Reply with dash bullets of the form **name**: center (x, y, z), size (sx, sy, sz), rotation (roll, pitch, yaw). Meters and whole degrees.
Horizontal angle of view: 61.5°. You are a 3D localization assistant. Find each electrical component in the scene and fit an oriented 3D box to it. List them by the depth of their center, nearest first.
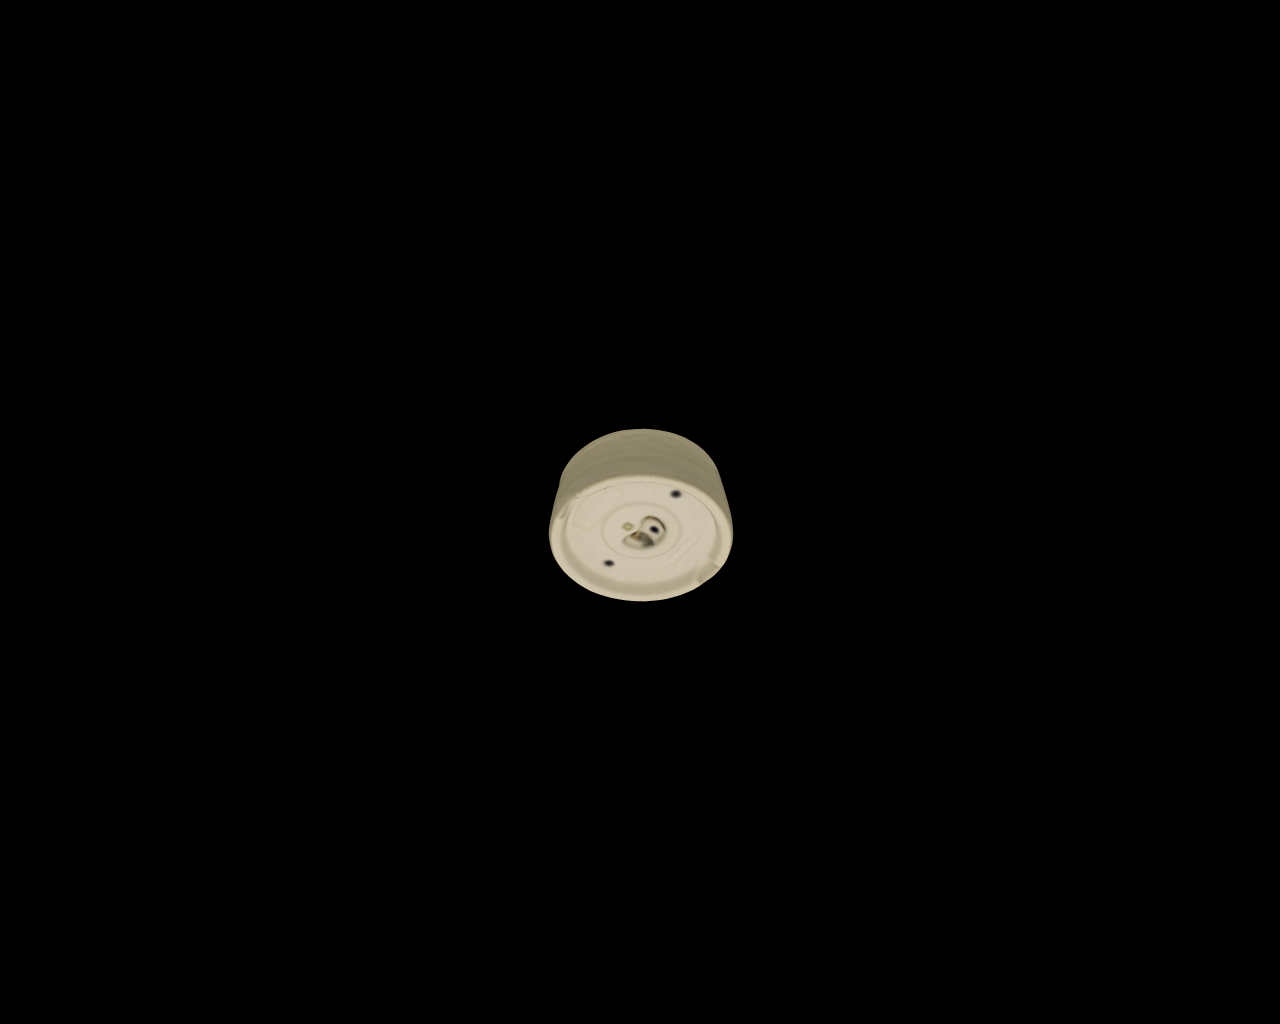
- **electrical component**: center (0.001, -0.003, 0.650), size (0.108, 0.108, 0.060), rotation (0, 44, 0)
